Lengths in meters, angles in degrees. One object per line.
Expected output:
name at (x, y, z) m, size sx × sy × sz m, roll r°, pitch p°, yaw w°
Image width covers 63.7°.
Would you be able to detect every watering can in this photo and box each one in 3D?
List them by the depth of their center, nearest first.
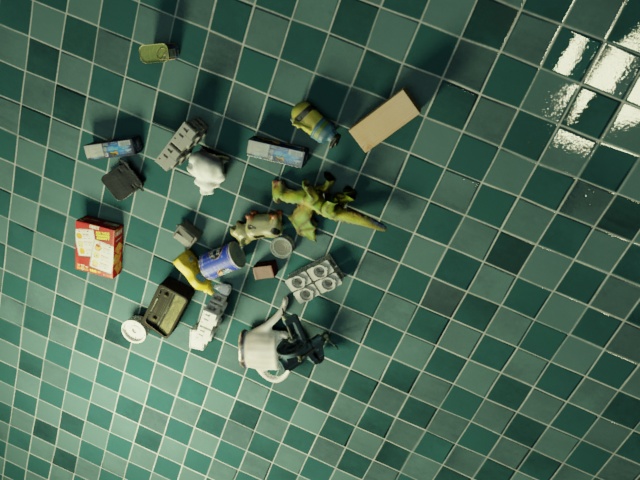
watering can at (-0.207, 0.381, 1.978) m, size 0.224 × 0.105 × 0.345 m, roll 1°, pitch 99°, yaw 9°

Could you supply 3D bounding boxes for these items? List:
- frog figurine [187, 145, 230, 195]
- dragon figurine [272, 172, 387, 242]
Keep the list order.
frog figurine at (-0.394, -0.230, 1.778) m, size 0.137 × 0.124 × 0.158 m, roll 18°, pitch 103°, yaw -16°
dragon figurine at (0.005, -0.089, 1.768) m, size 0.410 × 0.125 × 0.238 m, roll 38°, pitch 131°, yaw -1°
